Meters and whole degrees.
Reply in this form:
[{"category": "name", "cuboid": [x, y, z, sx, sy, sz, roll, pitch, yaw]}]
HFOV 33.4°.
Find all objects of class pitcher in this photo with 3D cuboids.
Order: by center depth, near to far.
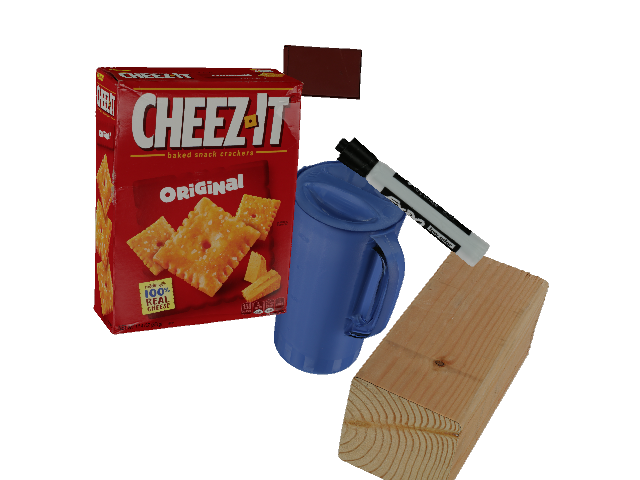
[{"category": "pitcher", "cuboid": [0.019, 0.043, 1.226, 0.145, 0.243, 0.149, 14, 38, 4]}]

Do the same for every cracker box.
[{"category": "cracker box", "cuboid": [-0.105, -0.036, 0.907, 0.164, 0.214, 0.072, -4, 20, -26]}]

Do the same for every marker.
[{"category": "marker", "cuboid": [0.059, -0.027, 0.708, 0.121, 0.020, 0.020, 39, 1, 1]}]

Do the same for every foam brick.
[{"category": "foam brick", "cuboid": [0.001, -0.174, 1.101, 0.078, 0.051, 0.053, 2, 11, -6]}]

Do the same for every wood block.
[{"category": "wood block", "cuboid": [0.104, 0.102, 0.872, 0.091, 0.090, 0.205, 22, 37, 19]}]
